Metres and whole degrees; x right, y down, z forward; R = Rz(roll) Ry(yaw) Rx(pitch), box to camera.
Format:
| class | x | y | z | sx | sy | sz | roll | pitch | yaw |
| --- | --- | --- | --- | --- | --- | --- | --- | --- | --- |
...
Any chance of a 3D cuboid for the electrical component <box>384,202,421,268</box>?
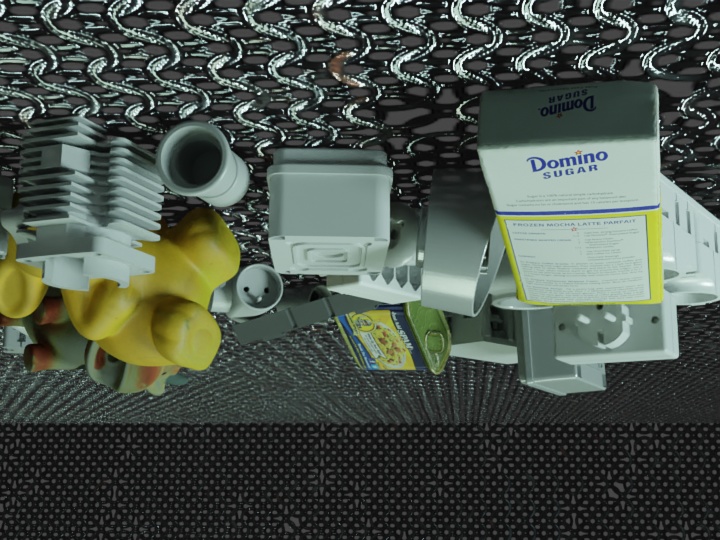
| class | x | y | z | sx | sy | sz | roll | pitch | yaw |
| --- | --- | --- | --- | --- | --- | --- | --- | --- | --- |
| electrical component | 0.040 | -0.024 | 0.793 | 0.048 | 0.048 | 0.062 | -10 | 171 | 39 |

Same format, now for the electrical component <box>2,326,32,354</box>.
| class | x | y | z | sx | sy | sz | roll | pitch | yaw |
| --- | --- | --- | --- | --- | --- | --- | --- | --- | --- |
| electrical component | -0.336 | 0.061 | 1.161 | 0.089 | 0.055 | 0.050 | 4 | 167 | -15 |

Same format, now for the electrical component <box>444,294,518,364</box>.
| class | x | y | z | sx | sy | sz | roll | pitch | yaw |
| --- | --- | --- | --- | --- | --- | --- | --- | --- | --- |
| electrical component | 0.140 | 0.055 | 1.108 | 0.150 | 0.061 | 0.089 | 12 | 163 | -43 |

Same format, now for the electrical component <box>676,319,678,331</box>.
| class | x | y | z | sx | sy | sz | roll | pitch | yaw |
| --- | --- | --- | --- | --- | --- | --- | --- | --- | --- |
| electrical component | 0.263 | 0.057 | 1.131 | 0.138 | 0.052 | 0.074 | 10 | 164 | -39 |

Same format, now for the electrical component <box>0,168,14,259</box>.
| class | x | y | z | sx | sy | sz | roll | pitch | yaw |
| --- | --- | --- | --- | --- | --- | --- | --- | --- | --- |
| electrical component | -0.278 | -0.038 | 0.695 | 0.096 | 0.061 | 0.062 | -7 | 164 | 36 |

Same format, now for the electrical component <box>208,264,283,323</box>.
| class | x | y | z | sx | sy | sz | roll | pitch | yaw |
| --- | --- | --- | --- | --- | --- | --- | --- | --- | --- |
| electrical component | -0.118 | 0.021 | 1.000 | 0.079 | 0.044 | 0.077 | 4 | 167 | -16 |

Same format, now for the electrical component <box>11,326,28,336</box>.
| class | x | y | z | sx | sy | sz | roll | pitch | yaw |
| --- | --- | --- | --- | --- | --- | --- | --- | --- | --- |
| electrical component | -0.291 | 0.035 | 1.046 | 0.095 | 0.053 | 0.059 | 1 | 168 | -1 |

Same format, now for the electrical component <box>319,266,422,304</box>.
| class | x | y | z | sx | sy | sz | roll | pitch | yaw |
| --- | --- | --- | --- | --- | --- | --- | --- | --- | --- |
| electrical component | 0.000 | 0.000 | 0.894 | 0.076 | 0.047 | 0.083 | -10 | 164 | 41 |

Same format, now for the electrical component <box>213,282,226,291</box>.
| class | x | y | z | sx | sy | sz | roll | pitch | yaw |
| --- | --- | --- | --- | --- | --- | --- | --- | --- | --- |
| electrical component | -0.141 | 0.000 | 0.909 | 0.043 | 0.043 | 0.081 | 10 | 165 | -36 |

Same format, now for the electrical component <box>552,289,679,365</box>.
| class | x | y | z | sx | sy | sz | roll | pitch | yaw |
| --- | --- | --- | --- | --- | --- | --- | --- | --- | --- |
| electrical component | 0.178 | 0.039 | 0.775 | 0.083 | 0.047 | 0.076 | -6 | 166 | 28 |

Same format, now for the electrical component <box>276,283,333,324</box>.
| class | x | y | z | sx | sy | sz | roll | pitch | yaw |
| --- | --- | --- | --- | --- | --- | --- | --- | --- | --- |
| electrical component | -0.055 | 0.033 | 1.071 | 0.046 | 0.040 | 0.040 | -2 | 169 | 40 |

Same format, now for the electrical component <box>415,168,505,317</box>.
| class | x | y | z | sx | sy | sz | roll | pitch | yaw |
| --- | --- | --- | --- | --- | --- | --- | --- | --- | --- |
| electrical component | 0.070 | -0.020 | 0.697 | 0.064 | 0.099 | 0.099 | 6 | 168 | 5 |

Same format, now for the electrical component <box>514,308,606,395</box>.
| class | x | y | z | sx | sy | sz | roll | pitch | yaw |
| --- | --- | --- | --- | --- | --- | --- | --- | --- | --- |
| electrical component | 0.189 | 0.058 | 1.011 | 0.056 | 0.108 | 0.109 | -9 | 165 | 26 |

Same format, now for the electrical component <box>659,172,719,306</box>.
| class | x | y | z | sx | sy | sz | roll | pitch | yaw |
| --- | --- | --- | --- | --- | --- | --- | --- | --- | --- |
| electrical component | 0.199 | -0.013 | 0.796 | 0.105 | 0.060 | 0.186 | -8 | 165 | 32 |

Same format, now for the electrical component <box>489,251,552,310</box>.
| class | x | y | z | sx | sy | sz | roll | pitch | yaw |
| --- | --- | --- | --- | --- | --- | --- | --- | --- | --- |
| electrical component | 0.132 | -0.002 | 0.850 | 0.054 | 0.059 | 0.095 | -7 | 165 | 32 |

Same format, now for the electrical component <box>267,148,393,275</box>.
| class | x | y | z | sx | sy | sz | roll | pitch | yaw |
| --- | --- | --- | --- | --- | --- | --- | --- | --- | --- |
| electrical component | -0.020 | -0.036 | 0.706 | 0.078 | 0.057 | 0.113 | 1 | 168 | -2 |

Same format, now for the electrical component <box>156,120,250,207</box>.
| class | x | y | z | sx | sy | sz | roll | pitch | yaw |
| --- | --- | --- | --- | --- | --- | --- | --- | --- | --- |
| electrical component | -0.090 | -0.060 | 0.642 | 0.044 | 0.044 | 0.065 | -2 | 172 | 10 |
